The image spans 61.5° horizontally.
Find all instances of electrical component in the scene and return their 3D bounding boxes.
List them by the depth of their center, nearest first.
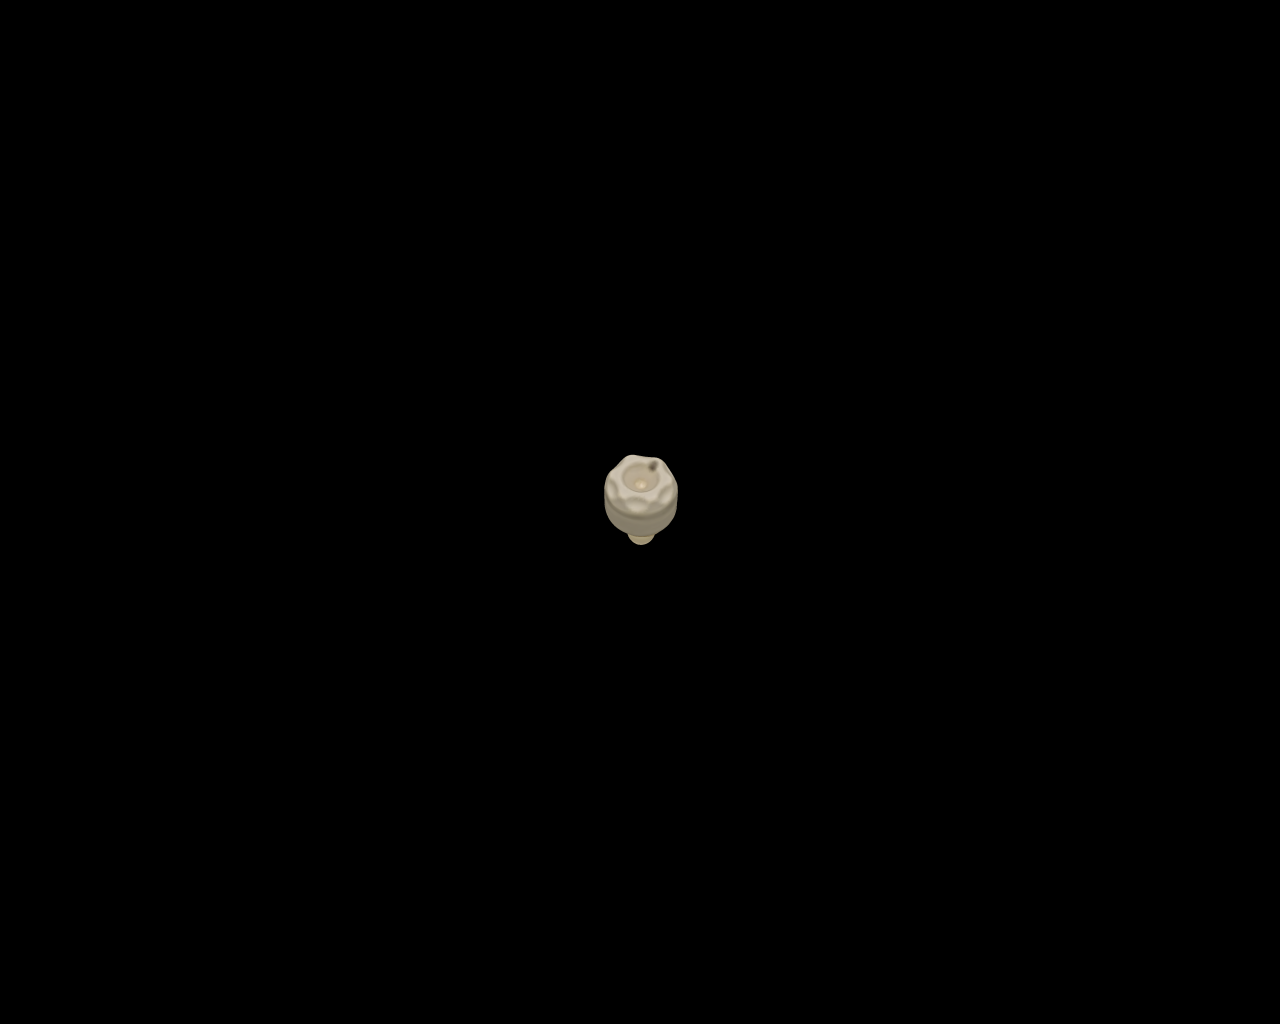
[{"bbox_3d":[0.001,-0.003,0.650,0.043,0.043,0.062,0,-37,0],"label":"electrical component"}]
